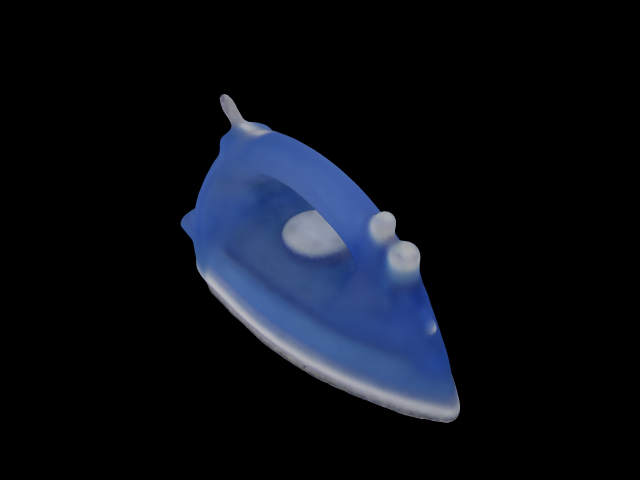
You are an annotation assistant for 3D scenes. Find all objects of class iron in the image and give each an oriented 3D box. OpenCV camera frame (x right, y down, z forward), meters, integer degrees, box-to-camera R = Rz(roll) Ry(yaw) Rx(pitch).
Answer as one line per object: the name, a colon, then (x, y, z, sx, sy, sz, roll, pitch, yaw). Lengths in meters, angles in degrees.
iron: (0.004, 0.001, 0.400, 0.119, 0.141, 0.257, -30, 49, -31)
